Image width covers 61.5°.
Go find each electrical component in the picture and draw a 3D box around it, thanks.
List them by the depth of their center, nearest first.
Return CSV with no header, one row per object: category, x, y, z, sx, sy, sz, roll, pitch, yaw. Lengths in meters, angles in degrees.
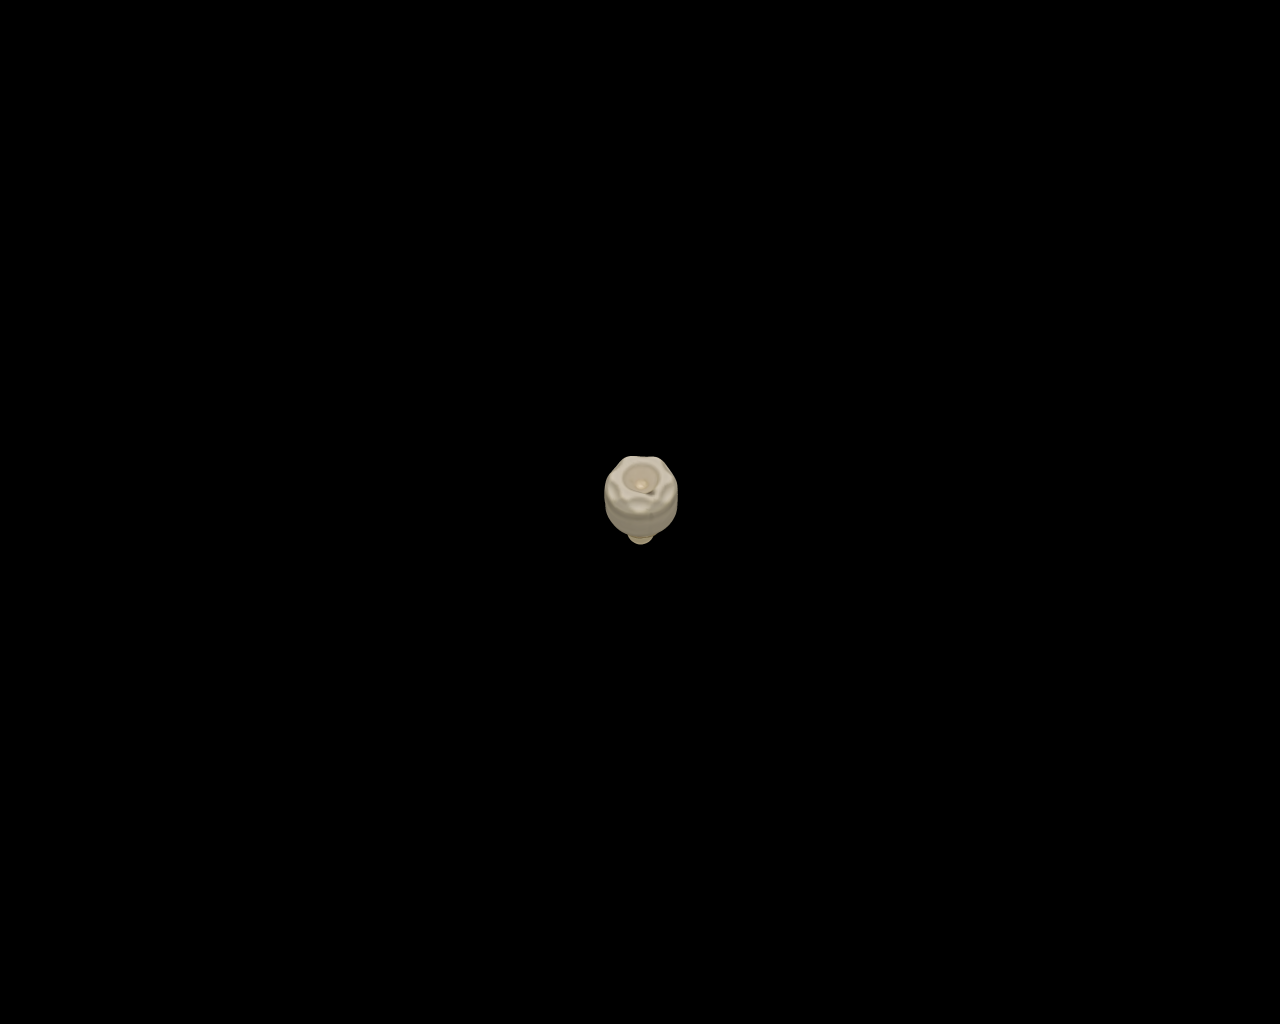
electrical component,0.001,-0.003,0.650,0.043,0.043,0.062,0,-37,0
